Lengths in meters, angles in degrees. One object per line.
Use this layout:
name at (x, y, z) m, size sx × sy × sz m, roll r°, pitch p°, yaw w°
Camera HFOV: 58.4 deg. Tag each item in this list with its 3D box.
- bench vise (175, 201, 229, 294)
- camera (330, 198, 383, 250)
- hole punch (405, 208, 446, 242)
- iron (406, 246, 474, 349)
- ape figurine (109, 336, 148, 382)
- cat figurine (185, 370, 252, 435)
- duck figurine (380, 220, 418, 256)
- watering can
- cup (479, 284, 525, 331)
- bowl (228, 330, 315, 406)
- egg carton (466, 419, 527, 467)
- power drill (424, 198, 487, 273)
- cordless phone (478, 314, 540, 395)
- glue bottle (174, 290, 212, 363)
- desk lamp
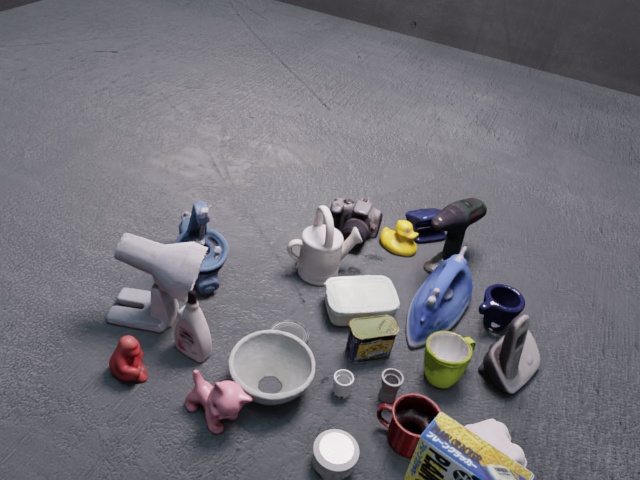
bench vise at (-0.288, -0.012, 1.296) m, size 0.122 × 0.220 × 0.206 m, roll -25°, pitch 49°, yaw -36°
camera at (0.084, -0.046, 1.511) m, size 0.143 × 0.101 × 0.137 m, roll 16°, pitch 38°, yaw 9°
hole punch at (0.293, -0.057, 1.575) m, size 0.109 × 0.091 × 0.101 m, roll -8°, pitch 41°, yaw -21°
iron at (0.273, 0.124, 1.300) m, size 0.118 × 0.141 × 0.259 m, roll 25°, pitch 41°, yaw 20°
ape figurine at (-0.363, 0.221, 1.089) m, size 0.076 × 0.092 × 0.078 m, roll 11°, pitch 38°, yaw 3°
cat figurine at (-0.184, 0.281, 1.028) m, size 0.127 × 0.118 × 0.067 m, roll 30°, pitch 43°, yaw 25°
duck figurine at (0.212, -0.015, 1.509) m, size 0.104 × 0.086 × 0.078 m, roll 26°, pitch 41°, yaw 21°
watering can at (0.012, 0.003, 1.357) m, size 0.173 × 0.194 × 0.100 m, roll -20°, pitch 46°, yaw -32°
cup at (0.401, 0.166, 1.310) m, size 0.118 × 0.095 × 0.091 m, roll -15°, pitch 44°, yaw -27°
bowl at (-0.094, 0.259, 1.109) m, size 0.167 × 0.075 × 0.167 m, roll 6°, pitch 38°, yaw -4°
egg carton at (0.288, 0.386, 1.029) m, size 0.150 × 0.069 × 0.107 m, roll -9°, pitch 41°, yaw -21°
power drill at (0.328, -0.008, 1.424) m, size 0.075 × 0.208 × 0.230 m, roll 33°, pitch 44°, yaw 28°
cordless phone at (0.412, 0.214, 1.178) m, size 0.094 × 0.185 × 0.148 m, roll 34°, pitch 45°, yaw 29°
glue bottle at (-0.250, 0.162, 1.120) m, size 0.078 × 0.173 × 0.037 m, roll 23°, pitch 40°, yaw 18°
desk lamp at (-0.333, 0.085, 1.169) m, size 0.203 × 0.213 × 0.118 m, roll 9°, pitch 38°, yaw 0°
